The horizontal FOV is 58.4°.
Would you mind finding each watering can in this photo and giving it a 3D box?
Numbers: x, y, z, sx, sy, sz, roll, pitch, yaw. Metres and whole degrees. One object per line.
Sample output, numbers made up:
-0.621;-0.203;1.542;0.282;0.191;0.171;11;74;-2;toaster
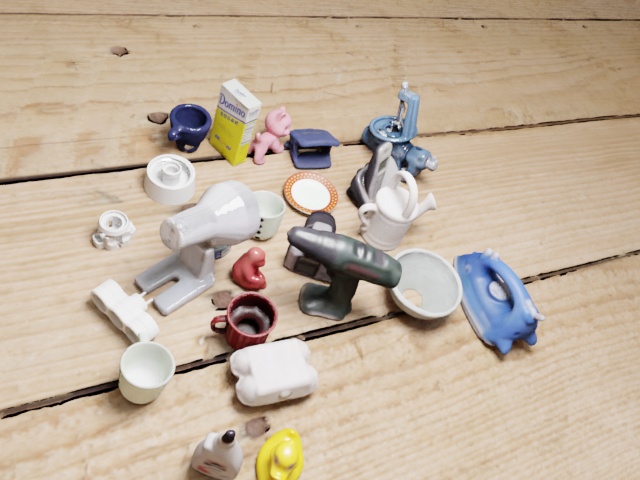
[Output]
0.170;-0.074;1.254;0.173;0.194;0.100;-25;66;-33;watering can

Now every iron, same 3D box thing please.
0.380;0.105;1.227;0.119;0.141;0.258;-11;58;-26;iron

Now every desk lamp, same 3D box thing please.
-0.220;0.007;1.043;0.117;0.213;0.204;43;52;15;desk lamp

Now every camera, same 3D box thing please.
0.011;0.004;1.200;0.143;0.100;0.137;18;50;-5;camera

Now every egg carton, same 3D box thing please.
-0.080;0.235;1.013;0.151;0.069;0.107;-7;57;-24;egg carton

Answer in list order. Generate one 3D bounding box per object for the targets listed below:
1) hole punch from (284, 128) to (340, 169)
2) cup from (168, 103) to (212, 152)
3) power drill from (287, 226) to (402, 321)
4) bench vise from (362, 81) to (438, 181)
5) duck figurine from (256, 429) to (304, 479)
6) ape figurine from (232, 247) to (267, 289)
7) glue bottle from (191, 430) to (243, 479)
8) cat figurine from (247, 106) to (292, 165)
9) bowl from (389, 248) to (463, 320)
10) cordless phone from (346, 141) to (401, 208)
-0.020;-0.235;1.376;0.109;0.091;0.101;-6;56;-23;hole punch
-0.299;-0.235;1.276;0.091;0.095;0.118;32;50;6;cup
0.029;0.066;1.089;0.230;0.208;0.075;12;51;-10;power drill
0.218;-0.268;1.402;0.207;0.219;0.122;29;50;4;bench vise
-0.058;0.349;0.924;0.077;0.086;0.104;24;50;-1;duck figurine
-0.131;0.049;1.122;0.076;0.092;0.078;15;51;-8;ape figurine
-0.148;0.317;0.860;0.078;0.173;0.037;18;50;-5;glue bottle
-0.114;-0.256;1.342;0.067;0.117;0.128;38;51;11;cat figurine
0.211;0.104;1.212;0.168;0.074;0.167;10;52;-12;bowl
0.147;-0.164;1.321;0.094;0.185;0.148;38;51;11;cordless phone
